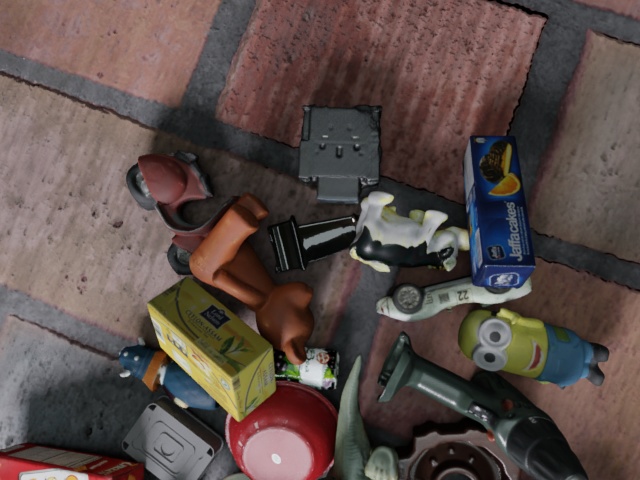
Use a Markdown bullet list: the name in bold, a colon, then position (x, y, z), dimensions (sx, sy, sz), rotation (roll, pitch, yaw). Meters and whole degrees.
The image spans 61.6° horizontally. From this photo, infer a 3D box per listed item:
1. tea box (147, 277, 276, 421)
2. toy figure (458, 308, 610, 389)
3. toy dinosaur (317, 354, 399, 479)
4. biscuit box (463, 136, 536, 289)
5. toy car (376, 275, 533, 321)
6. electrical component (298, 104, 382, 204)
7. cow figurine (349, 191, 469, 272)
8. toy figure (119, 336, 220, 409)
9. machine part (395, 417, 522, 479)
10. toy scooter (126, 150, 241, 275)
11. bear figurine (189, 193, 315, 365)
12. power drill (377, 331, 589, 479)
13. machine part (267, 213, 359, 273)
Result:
- **tea box**: position (-0.137, 0.134, 0.682), dimensions (0.170, 0.098, 0.068), rotation (32, 51, 29)
- **toy figure**: position (0.269, 0.142, 0.694), dimensions (0.180, 0.089, 0.082), rotation (11, 74, -3)
- **toy dinosaur**: position (0.039, 0.356, 0.661), dimensions (0.131, 0.192, 0.404), rotation (11, 73, 3)
- **biscuit box**: position (0.222, -0.039, 0.679), dimensions (0.063, 0.059, 0.203), rotation (2, 59, 4)
- **toy car**: position (0.173, 0.071, 0.708), dimensions (0.202, 0.073, 0.056), rotation (-14, 84, 3)
- **electrical component**: position (0.029, -0.117, 0.743), dimensions (0.115, 0.058, 0.134), rotation (1, 85, 7)
- **cow figurine**: position (0.125, 0.005, 0.705), dimensions (0.167, 0.068, 0.098), rotation (18, 81, -11)
- **toy figure**: position (-0.204, 0.186, 0.739), dimensions (0.155, 0.064, 0.057), rotation (19, 125, 10)
- **machine part**: position (0.177, 0.321, 0.700), dimensions (0.179, 0.056, 0.179), rotation (0, 87, 5)
- **toy scooter**: position (-0.175, -0.053, 0.746), dimensions (0.135, 0.075, 0.184), rotation (-29, 88, 2)
- **bear figurine**: position (-0.065, 0.053, 0.687), dimensions (0.196, 0.120, 0.132), rotation (40, 104, -4)
- **power drill**: position (0.173, 0.187, 0.617), dimensions (0.207, 0.232, 0.086), rotation (19, 96, 3)
- **machine part**: position (-0.002, -0.002, 0.747), dimensions (0.139, 0.039, 0.084), rotation (-11, 80, 5)
